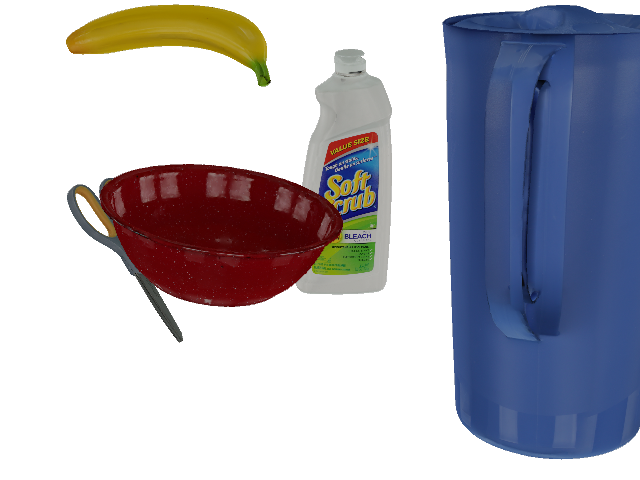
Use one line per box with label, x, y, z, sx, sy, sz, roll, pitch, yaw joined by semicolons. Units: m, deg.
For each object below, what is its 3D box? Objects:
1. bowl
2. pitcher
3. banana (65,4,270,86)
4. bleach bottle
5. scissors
bowl;-0.068;0.001;0.715;0.162;0.055;0.162;8;21;-3
pitcher;0.127;-0.004;0.588;0.149;0.243;0.145;-6;17;-18
banana;-0.127;-0.182;0.947;0.198;0.037;0.069;10;47;17
bleach bottle;0.022;-0.069;1.091;0.102;0.251;0.068;0;25;1
scissors;-0.200;0.011;1.175;0.016;0.201;0.096;-28;20;33
